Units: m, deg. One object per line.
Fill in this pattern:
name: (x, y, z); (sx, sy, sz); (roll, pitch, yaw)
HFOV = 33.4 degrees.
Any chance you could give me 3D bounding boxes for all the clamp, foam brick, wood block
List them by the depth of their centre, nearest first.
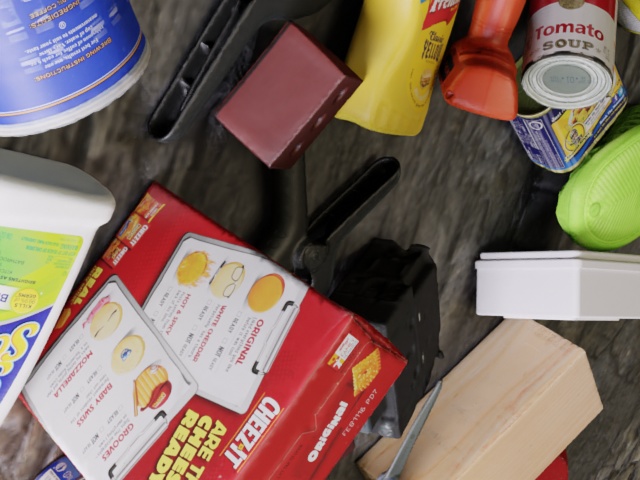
clamp: (-0.040, -0.159, 0.661); (0.209, 0.036, 0.164); (-29, 137, -31)
foam brick: (-0.019, -0.091, 0.680); (0.078, 0.051, 0.053); (-49, 171, 12)
clamp: (-0.005, 0.001, 0.774); (0.120, 0.039, 0.171); (6, 111, -36)
wood block: (0.145, 0.174, 0.953); (0.206, 0.090, 0.090); (-41, 132, -15)

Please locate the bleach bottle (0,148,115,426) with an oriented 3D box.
bleach bottle: (-0.210, 0.072, 0.623); (0.102, 0.068, 0.251); (12, 106, -43)

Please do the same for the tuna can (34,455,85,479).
tuna can: (-0.163, 0.189, 0.741); (0.086, 0.034, 0.086); (-19, 123, -32)

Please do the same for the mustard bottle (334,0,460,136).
mustard bottle: (0.066, -0.169, 0.725); (0.096, 0.058, 0.192); (-7, 117, -62)

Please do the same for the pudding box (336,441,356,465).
pudding box: (-0.029, 0.158, 0.833); (0.113, 0.039, 0.090); (-34, 130, -23)

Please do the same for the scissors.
scissors: (0.060, 0.209, 0.857); (0.202, 0.016, 0.096); (-53, 133, -2)

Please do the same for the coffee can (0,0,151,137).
coffee can: (-0.156, -0.137, 0.529); (0.102, 0.103, 0.140); (-36, 130, -21)

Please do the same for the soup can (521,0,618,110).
soup can: (0.188, -0.158, 0.801); (0.068, 0.069, 0.102); (41, 50, -44)

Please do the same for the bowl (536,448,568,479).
bowl: (0.194, 0.239, 1.053); (0.161, 0.055, 0.162); (-18, 122, -32)

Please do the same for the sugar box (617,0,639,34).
sugar box: (0.243, -0.244, 0.849); (0.176, 0.048, 0.093); (28, 92, -46)

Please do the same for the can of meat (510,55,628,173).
can of meat: (0.200, -0.117, 0.871); (0.102, 0.058, 0.083); (-49, 136, -8)

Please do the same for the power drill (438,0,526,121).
power drill: (0.135, -0.180, 0.720); (0.057, 0.184, 0.188); (17, 112, -1)

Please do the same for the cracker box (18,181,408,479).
cracker box: (-0.075, 0.079, 0.631); (0.164, 0.214, 0.072); (-54, 134, -4)
